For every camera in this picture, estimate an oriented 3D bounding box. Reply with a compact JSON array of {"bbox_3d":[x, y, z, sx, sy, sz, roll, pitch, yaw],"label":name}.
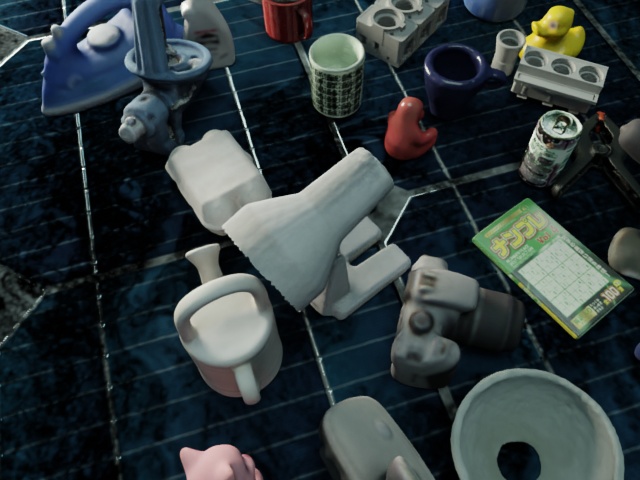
[{"bbox_3d":[0.158,0.094,0.651,0.136,0.101,0.143,13,60,8],"label":"camera"}]

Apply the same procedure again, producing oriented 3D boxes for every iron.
[{"bbox_3d":[-0.332,-0.304,0.869,0.118,0.141,0.259,40,68,22],"label":"iron"}]

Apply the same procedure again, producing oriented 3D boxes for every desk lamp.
[{"bbox_3d":[0.006,0.002,0.642,0.203,0.214,0.117,-35,65,-18],"label":"desk lamp"}]

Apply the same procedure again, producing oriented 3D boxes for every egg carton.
[{"bbox_3d":[-0.136,-0.080,0.776,0.107,0.069,0.150,-31,64,-16],"label":"egg carton"}]

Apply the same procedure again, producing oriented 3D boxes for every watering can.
[{"bbox_3d":[-0.101,0.085,0.605,0.101,0.194,0.172,-40,66,-20],"label":"watering can"}]

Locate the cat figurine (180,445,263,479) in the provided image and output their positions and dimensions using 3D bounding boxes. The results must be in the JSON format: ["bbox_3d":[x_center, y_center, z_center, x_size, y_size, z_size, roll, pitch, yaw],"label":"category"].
[{"bbox_3d":[-0.083,0.253,0.550,0.067,0.118,0.127,-27,62,-14],"label":"cat figurine"}]

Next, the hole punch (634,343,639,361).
[{"bbox_3d":[0.432,0.111,0.644,0.108,0.091,0.101,30,64,17],"label":"hole punch"}]

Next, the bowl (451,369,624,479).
[{"bbox_3d":[0.213,0.223,0.589,0.167,0.075,0.167,0,59,1],"label":"bowl"}]

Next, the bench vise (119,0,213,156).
[{"bbox_3d":[-0.213,-0.235,0.781,0.121,0.220,0.207,-3,59,-1],"label":"bench vise"}]

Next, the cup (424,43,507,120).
[{"bbox_3d":[0.206,-0.223,0.842,0.117,0.095,0.092,11,60,7],"label":"cup"}]

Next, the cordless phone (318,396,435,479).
[{"bbox_3d":[0.060,0.205,0.537,0.094,0.185,0.147,-32,64,-17],"label":"cordless phone"}]

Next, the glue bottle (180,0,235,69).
[{"bbox_3d":[-0.177,-0.336,0.868,0.078,0.173,0.037,-15,60,-8],"label":"glue bottle"}]

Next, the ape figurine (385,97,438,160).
[{"bbox_3d":[0.126,-0.163,0.809,0.076,0.092,0.077,-34,64,-18],"label":"ape figurine"}]

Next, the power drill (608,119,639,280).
[{"bbox_3d":[0.421,-0.026,0.657,0.229,0.208,0.076,24,63,14],"label":"power drill"}]

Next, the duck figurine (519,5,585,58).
[{"bbox_3d":[0.375,-0.330,0.909,0.104,0.086,0.077,-11,60,-5],"label":"duck figurine"}]
